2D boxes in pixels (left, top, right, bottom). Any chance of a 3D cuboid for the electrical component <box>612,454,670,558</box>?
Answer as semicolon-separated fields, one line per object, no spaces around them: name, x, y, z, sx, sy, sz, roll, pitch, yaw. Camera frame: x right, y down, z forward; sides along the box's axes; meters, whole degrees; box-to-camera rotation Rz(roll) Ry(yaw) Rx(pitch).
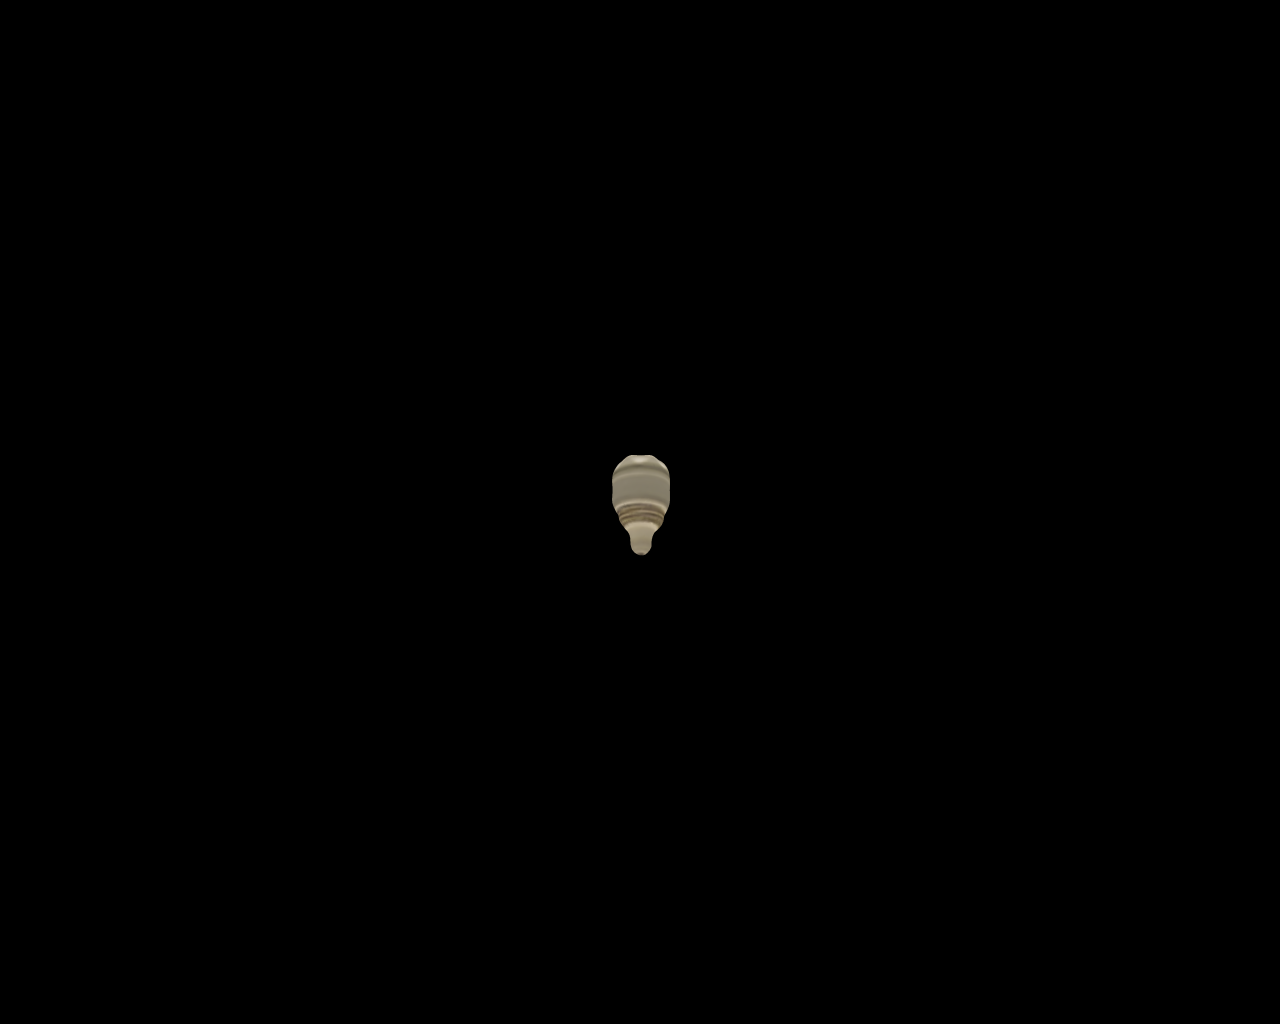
electrical component;0.001;-0.003;0.650;0.035;0.061;0.035;0;-22;0
